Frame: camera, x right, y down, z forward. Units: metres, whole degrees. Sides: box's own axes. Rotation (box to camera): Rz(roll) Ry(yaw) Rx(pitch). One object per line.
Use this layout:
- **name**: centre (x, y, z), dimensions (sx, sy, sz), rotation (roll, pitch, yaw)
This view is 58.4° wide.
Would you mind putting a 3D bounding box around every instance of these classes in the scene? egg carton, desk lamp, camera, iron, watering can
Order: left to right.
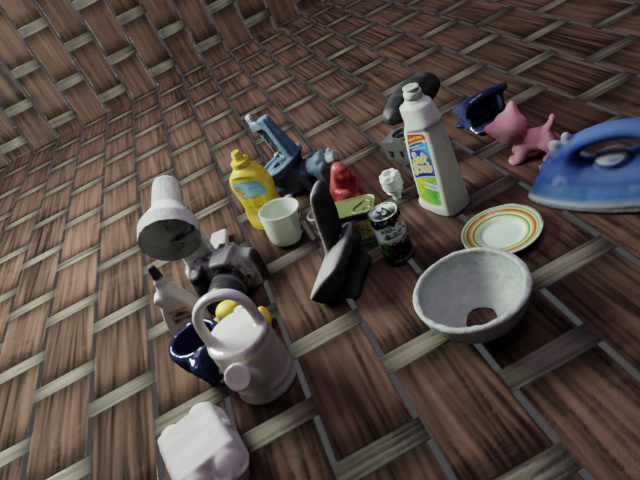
- **desk lamp**: centre (-0.283, -0.017, 1.182), dimensions (0.118, 0.214, 0.203), rotation (-23, 34, 6)
- **egg carton**: centre (-0.161, 0.298, 0.800), dimensions (0.107, 0.070, 0.149), rotation (-37, 35, -15)
- **camera**: centre (-0.189, 0.078, 1.090), dimensions (0.143, 0.101, 0.137), rotation (-13, 36, 19)
- **watering can**: centre (-0.114, 0.153, 0.851), dimensions (0.101, 0.194, 0.172), rotation (-35, 34, -13)
- **iron**: centre (0.449, -0.128, 0.897), dimensions (0.257, 0.142, 0.119), rotation (-4, 40, 31)

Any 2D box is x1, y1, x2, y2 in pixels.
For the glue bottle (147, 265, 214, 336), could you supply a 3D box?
- **glue bottle**: centre (-0.261, 0.110, 1.029), dimensions (0.078, 0.173, 0.037), rotation (-25, 33, 2)

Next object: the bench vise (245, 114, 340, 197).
- **bench vise**: centre (-0.062, -0.198, 1.271), dimensions (0.207, 0.220, 0.121), rotation (-16, 35, 16)

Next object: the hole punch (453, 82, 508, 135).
- **hole punch**: centre (0.346, -0.293, 1.239), dimensions (0.108, 0.091, 0.101), rotation (-29, 33, -4)

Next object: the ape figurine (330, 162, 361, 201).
- **ape figurine**: centre (0.049, -0.123, 1.209), dimensions (0.075, 0.092, 0.078), rotation (7, 46, 40)

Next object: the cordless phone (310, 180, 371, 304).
- **cordless phone**: centre (0.009, 0.004, 0.979), dimensions (0.094, 0.185, 0.147), rotation (-10, 37, 24)

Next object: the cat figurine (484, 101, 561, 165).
- **cat figurine**: centre (0.380, -0.204, 1.071), dimensions (0.127, 0.118, 0.067), rotation (-2, 41, 33)

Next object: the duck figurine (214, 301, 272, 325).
- **duck figurine**: centre (-0.141, 0.138, 0.990), dimensions (0.104, 0.086, 0.077), rotation (-28, 33, -2)

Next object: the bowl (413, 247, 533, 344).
- **bowl**: centre (0.222, 0.091, 0.816), dimensions (0.167, 0.075, 0.167), rotation (-18, 34, 13)

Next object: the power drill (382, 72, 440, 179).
- **power drill**: centre (0.199, -0.224, 1.138), dimensions (0.075, 0.209, 0.230), rotation (-4, 40, 31)

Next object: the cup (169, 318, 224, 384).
- **cup**: centre (-0.183, 0.197, 0.930), dimensions (0.091, 0.095, 0.117), rotation (-26, 33, 1)
